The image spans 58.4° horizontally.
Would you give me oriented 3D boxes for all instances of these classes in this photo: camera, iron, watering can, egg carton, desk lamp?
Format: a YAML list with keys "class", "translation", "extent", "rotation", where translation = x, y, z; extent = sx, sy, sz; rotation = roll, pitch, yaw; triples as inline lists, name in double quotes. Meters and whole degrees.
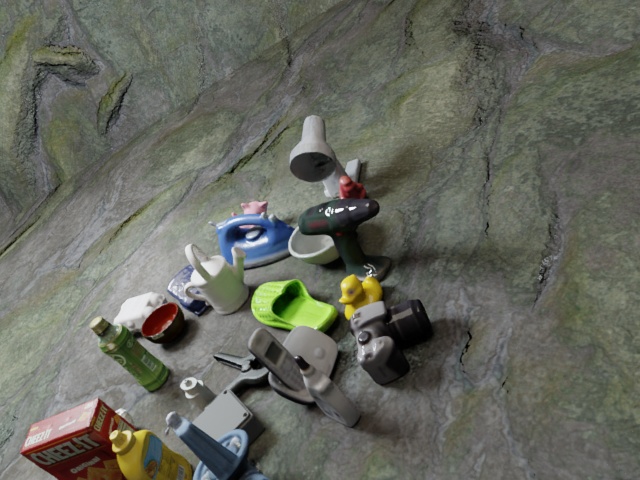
- class: "camera"
  translation: [0.130, 0.165, 1.048]
  extent: [0.136, 0.101, 0.143]
  rotation: [-25, 34, 13]
- class: "iron"
  translation: [-0.164, -0.020, 1.497]
  extent: [0.257, 0.142, 0.118]
  rotation: [-13, 38, 28]
- class: "watering can"
  translation: [-0.258, 0.080, 1.399]
  extent: [0.173, 0.195, 0.100]
  rotation: [-42, 34, -13]
- class: "egg carton"
  translation: [-0.482, 0.202, 1.544]
  extent: [0.150, 0.070, 0.107]
  rotation: [-17, 36, 23]
- class: "desk lamp"
  translation: [0.011, -0.214, 1.534]
  extent: [0.117, 0.214, 0.203]
  rotation: [-16, 37, 24]

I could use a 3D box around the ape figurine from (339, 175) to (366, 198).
- class: "ape figurine"
  translation: [0.077, -0.125, 1.475]
  extent: [0.078, 0.092, 0.076]
  rotation: [-40, 34, -10]

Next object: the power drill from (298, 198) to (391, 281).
- class: "power drill"
  translation: [0.067, -0.006, 1.222]
  extent: [0.228, 0.209, 0.076]
  rotation: [2, 47, 41]

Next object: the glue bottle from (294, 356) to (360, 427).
- class: "glue bottle"
  translation: [0.003, 0.252, 0.977]
  extent: [0.077, 0.174, 0.037]
  rotation: [13, 55, 48]

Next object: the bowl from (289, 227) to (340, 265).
- class: "bowl"
  translation: [0.013, 0.005, 1.378]
  extent: [0.167, 0.075, 0.167]
  rotation: [-22, 35, 17]

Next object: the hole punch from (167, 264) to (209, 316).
- class: "hole punch"
  translation: [-0.325, 0.126, 1.490]
  extent: [0.100, 0.091, 0.109]
  rotation: [14, 56, 49]

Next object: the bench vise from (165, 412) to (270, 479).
- class: "bench vise"
  translation: [-0.144, 0.355, 0.924]
  extent: [0.206, 0.220, 0.121]
  rotation: [-5, 42, 36]

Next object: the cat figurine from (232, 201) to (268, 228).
- class: "cat figurine"
  translation: [-0.190, -0.064, 1.598]
  extent: [0.127, 0.118, 0.067]
  rotation: [-6, 42, 35]

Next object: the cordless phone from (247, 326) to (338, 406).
- class: "cordless phone"
  translation: [-0.054, 0.206, 1.073]
  extent: [0.093, 0.185, 0.148]
  rotation: [-7, 41, 34]

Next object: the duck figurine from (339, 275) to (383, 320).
- class: "duck figurine"
  translation: [0.078, 0.108, 1.180]
  extent: [0.077, 0.086, 0.105]
  rotation: [9, 51, 46]
